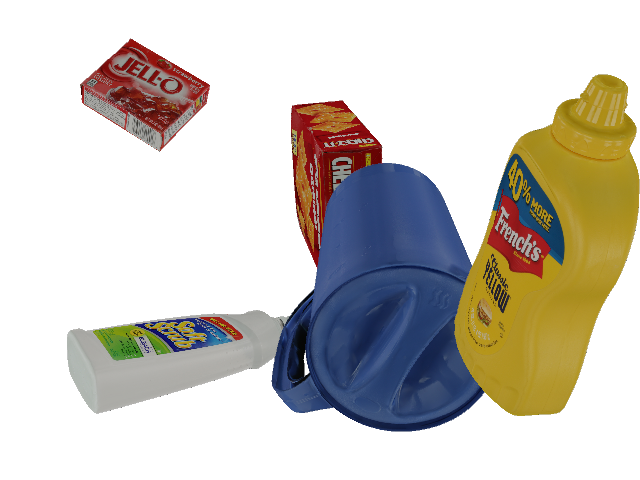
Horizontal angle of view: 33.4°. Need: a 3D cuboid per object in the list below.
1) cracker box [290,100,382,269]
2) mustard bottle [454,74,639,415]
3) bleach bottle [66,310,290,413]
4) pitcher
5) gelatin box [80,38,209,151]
[{"bbox_3d":[0.017,-0.050,1.170,0.072,0.164,0.214,-6,20,-7],"label":"cracker box"},{"bbox_3d":[0.126,-0.002,0.578,0.058,0.192,0.096,0,38,-16],"label":"mustard bottle"},{"bbox_3d":[-0.147,0.120,1.194,0.250,0.068,0.103,-12,32,-27],"label":"bleach bottle"},{"bbox_3d":[0.047,0.034,0.833,0.149,0.145,0.243,9,24,-4],"label":"pitcher"},{"bbox_3d":[-0.155,-0.130,0.944,0.089,0.073,0.030,32,-35,9],"label":"gelatin box"}]
